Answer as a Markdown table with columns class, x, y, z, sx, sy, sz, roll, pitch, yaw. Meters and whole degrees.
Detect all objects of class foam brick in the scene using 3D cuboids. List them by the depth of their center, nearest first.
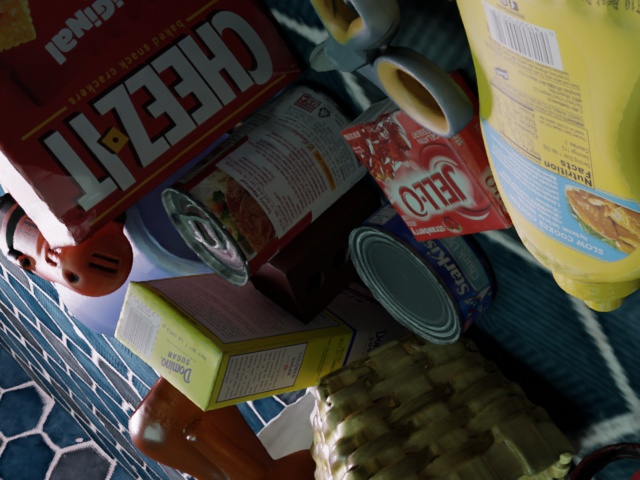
| class | x | y | z | sx | sy | sz | roll | pitch | yaw |
| --- | --- | --- | --- | --- | --- | --- | --- | --- | --- |
| foam brick | -0.004 | 0.001 | 0.645 | 0.051 | 0.078 | 0.053 | 32 | 155 | 37 |

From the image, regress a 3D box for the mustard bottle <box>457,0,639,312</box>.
| class | x | y | z | sx | sy | sz | roll | pitch | yaw |
| --- | --- | --- | --- | --- | --- | --- | --- | --- | --- |
| mustard bottle | 0.099 | -0.040 | 0.394 | 0.096 | 0.058 | 0.191 | 36 | 156 | 41 |

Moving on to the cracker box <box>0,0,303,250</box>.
| class | x | y | z | sx | sy | sz | roll | pitch | yaw |
| --- | --- | --- | --- | --- | --- | --- | --- | --- | --- |
| cracker box | -0.136 | -0.127 | 0.564 | 0.213 | 0.164 | 0.072 | 54 | 161 | -13 |

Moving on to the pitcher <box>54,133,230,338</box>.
| class | x | y | z | sx | sy | sz | roll | pitch | yaw |
| --- | --- | --- | --- | --- | --- | --- | --- | --- | --- |
| pitcher | -0.125 | -0.013 | 0.810 | 0.149 | 0.145 | 0.243 | 31 | 159 | -13 |

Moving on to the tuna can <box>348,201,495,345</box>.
| class | x | y | z | sx | sy | sz | roll | pitch | yaw |
| --- | --- | --- | --- | --- | --- | --- | --- | --- | --- |
| tuna can | 0.058 | 0.017 | 0.609 | 0.086 | 0.033 | 0.086 | 41 | 158 | 20 |

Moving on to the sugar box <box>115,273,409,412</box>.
| class | x | y | z | sx | sy | sz | roll | pitch | yaw |
| --- | --- | --- | --- | --- | --- | --- | --- | --- | --- |
| sugar box | -0.031 | 0.056 | 0.677 | 0.093 | 0.175 | 0.048 | 33 | 112 | 37 |

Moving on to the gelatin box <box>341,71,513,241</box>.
| class | x | y | z | sx | sy | sz | roll | pitch | yaw |
| --- | --- | --- | --- | --- | --- | --- | --- | --- | --- |
| gelatin box | 0.057 | -0.038 | 0.522 | 0.073 | 0.030 | 0.089 | 53 | 159 | -12 |

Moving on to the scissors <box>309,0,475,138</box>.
| class | x | y | z | sx | sy | sz | roll | pitch | yaw |
| --- | --- | --- | --- | --- | --- | --- | --- | --- | --- |
| scissors | 0.025 | -0.073 | 0.479 | 0.096 | 0.016 | 0.202 | 47 | 177 | 5 |

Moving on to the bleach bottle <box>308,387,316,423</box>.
| class | x | y | z | sx | sy | sz | roll | pitch | yaw |
| --- | --- | --- | --- | --- | --- | --- | --- | --- | --- |
| bleach bottle | 0.076 | 0.198 | 0.834 | 0.103 | 0.067 | 0.251 | -39 | 84 | 38 |

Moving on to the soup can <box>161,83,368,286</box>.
| class | x | y | z | sx | sy | sz | roll | pitch | yaw |
| --- | --- | --- | --- | --- | --- | --- | --- | --- | --- |
| soup can | -0.029 | -0.033 | 0.597 | 0.068 | 0.102 | 0.068 | 40 | 158 | 19 |

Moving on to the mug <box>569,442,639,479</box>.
| class | x | y | z | sx | sy | sz | roll | pitch | yaw |
| --- | --- | --- | --- | --- | --- | --- | --- | --- | --- |
| mug | 0.174 | 0.137 | 0.517 | 0.117 | 0.081 | 0.093 | 26 | 149 | 46 |

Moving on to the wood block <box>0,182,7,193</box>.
| class | x | y | z | sx | sy | sz | roll | pitch | yaw |
| --- | --- | --- | --- | --- | --- | --- | --- | --- | --- |
| wood block | -0.239 | -0.098 | 0.925 | 0.091 | 0.090 | 0.206 | 39 | 157 | 24 |

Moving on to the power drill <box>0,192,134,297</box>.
| class | x | y | z | sx | sy | sz | roll | pitch | yaw |
| --- | --- | --- | --- | --- | --- | --- | --- | --- | --- |
| power drill | -0.152 | -0.065 | 0.685 | 0.057 | 0.187 | 0.185 | 17 | 180 | -37 |
